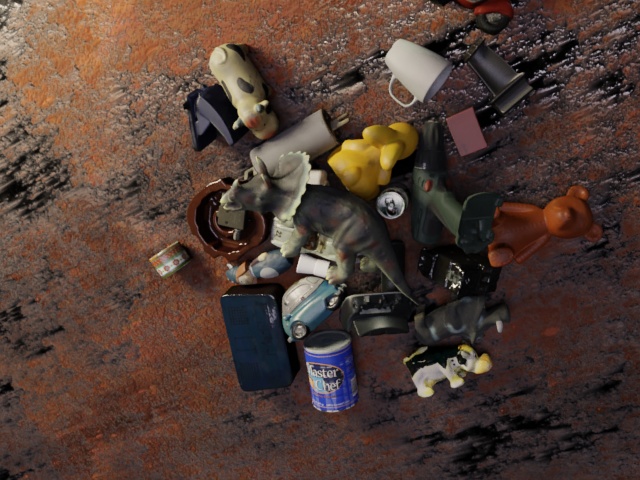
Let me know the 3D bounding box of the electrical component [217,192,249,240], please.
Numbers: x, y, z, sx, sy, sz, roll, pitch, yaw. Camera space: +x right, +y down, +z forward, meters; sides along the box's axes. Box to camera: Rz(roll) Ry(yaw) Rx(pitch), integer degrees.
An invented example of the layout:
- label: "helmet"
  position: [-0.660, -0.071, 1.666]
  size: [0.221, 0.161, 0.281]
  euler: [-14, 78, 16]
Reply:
- label: "electrical component"
  position: [-0.178, -0.047, 1.085]
  size: [0.063, 0.021, 0.094]
  euler: [11, 108, 13]

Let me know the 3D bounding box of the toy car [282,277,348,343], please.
- label: "toy car"
  position: [-0.024, 0.131, 1.111]
  size: [0.103, 0.109, 0.161]
  euler: [46, 105, 5]

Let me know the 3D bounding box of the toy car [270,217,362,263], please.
- label: "toy car"
  position: [-0.002, -0.003, 1.096]
  size: [0.202, 0.056, 0.073]
  euler: [13, 107, 10]

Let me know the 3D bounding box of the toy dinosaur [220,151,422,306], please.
- label: "toy dinosaur"
  position: [0.034, -0.028, 0.961]
  size: [0.405, 0.131, 0.192]
  euler: [23, 139, 0]

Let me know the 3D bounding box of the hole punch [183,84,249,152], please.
- label: "hole punch"
  position: [-0.199, -0.240, 1.045]
  size: [0.092, 0.142, 0.115]
  euler: [0, 118, 15]

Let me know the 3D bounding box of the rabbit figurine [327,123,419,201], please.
- label: "rabbit figurine"
  position: [0.105, -0.163, 0.994]
  size: [0.173, 0.162, 0.122]
  euler: [-32, 83, 1]

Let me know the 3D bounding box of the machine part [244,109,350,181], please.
- label: "machine part"
  position: [-0.048, -0.182, 1.050]
  size: [0.243, 0.079, 0.079]
  euler: [-27, 97, 19]

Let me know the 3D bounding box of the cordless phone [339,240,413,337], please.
- label: "cordless phone"
  position: [0.113, 0.093, 1.069]
  size: [0.147, 0.089, 0.184]
  euler: [-2, 96, -15]

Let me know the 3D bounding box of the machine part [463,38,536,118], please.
- label: "machine part"
  position: [0.312, -0.291, 0.957]
  size: [0.084, 0.039, 0.139]
  euler: [-38, 95, 24]

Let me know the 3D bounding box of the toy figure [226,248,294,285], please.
- label: "toy figure"
  position: [-0.133, 0.060, 1.141]
  size: [0.154, 0.058, 0.064]
  euler: [-21, 109, 16]

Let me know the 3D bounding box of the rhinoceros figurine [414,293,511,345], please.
- label: "rhinoceros figurine"
  position: [0.277, 0.159, 1.064]
  size: [0.190, 0.073, 0.112]
  euler: [-19, 98, 17]

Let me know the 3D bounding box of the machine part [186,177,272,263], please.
- label: "machine part"
  position: [-0.189, -0.044, 1.130]
  size: [0.180, 0.056, 0.179]
  euler: [4, 105, 14]

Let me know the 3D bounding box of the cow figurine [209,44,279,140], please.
- label: "cow figurine"
  position: [-0.140, -0.280, 1.019]
  size: [0.085, 0.127, 0.195]
  euler: [-29, 94, 21]

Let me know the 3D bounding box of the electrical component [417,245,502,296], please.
- label: "electrical component"
  position: [0.268, 0.053, 1.007]
  size: [0.115, 0.134, 0.058]
  euler: [34, 119, 49]

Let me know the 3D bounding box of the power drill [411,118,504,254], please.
- label: "power drill"
  position: [0.227, -0.083, 0.953]
  size: [0.086, 0.207, 0.231]
  euler: [-7, 116, -25]

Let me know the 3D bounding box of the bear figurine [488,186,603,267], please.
- label: "bear figurine"
  position: [0.394, -0.026, 0.961]
  size: [0.196, 0.132, 0.120]
  euler: [-15, 83, 23]

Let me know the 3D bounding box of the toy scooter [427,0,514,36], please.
- label: "toy scooter"
  position: [0.262, -0.446, 0.908]
  size: [0.184, 0.075, 0.135]
  euler: [29, 109, 1]

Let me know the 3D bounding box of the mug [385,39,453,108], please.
- label: "mug"
  position: [0.166, -0.302, 0.971]
  size: [0.107, 0.081, 0.109]
  euler: [43, 117, 11]

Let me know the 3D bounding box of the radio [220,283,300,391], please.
- label: "radio"
  position: [-0.128, 0.210, 1.175]
  size: [0.131, 0.073, 0.229]
  euler: [-7, 104, 14]

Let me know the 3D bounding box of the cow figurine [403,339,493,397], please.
- label: "cow figurine"
  position: [0.261, 0.248, 1.098]
  size: [0.167, 0.068, 0.098]
  euler: [-26, 91, 17]
